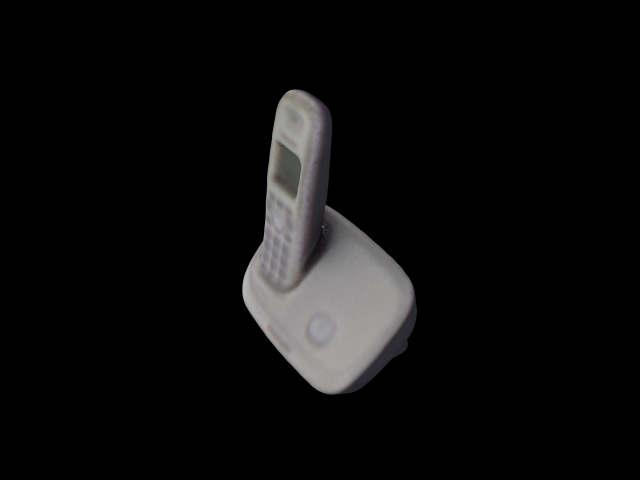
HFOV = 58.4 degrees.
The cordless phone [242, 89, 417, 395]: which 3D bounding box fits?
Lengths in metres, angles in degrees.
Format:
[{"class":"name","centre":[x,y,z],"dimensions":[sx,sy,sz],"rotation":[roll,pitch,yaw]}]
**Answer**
[{"class":"cordless phone","centre":[0.004,0.001,0.400],"dimensions":[0.094,0.185,0.147],"rotation":[-25,45,-28]}]
